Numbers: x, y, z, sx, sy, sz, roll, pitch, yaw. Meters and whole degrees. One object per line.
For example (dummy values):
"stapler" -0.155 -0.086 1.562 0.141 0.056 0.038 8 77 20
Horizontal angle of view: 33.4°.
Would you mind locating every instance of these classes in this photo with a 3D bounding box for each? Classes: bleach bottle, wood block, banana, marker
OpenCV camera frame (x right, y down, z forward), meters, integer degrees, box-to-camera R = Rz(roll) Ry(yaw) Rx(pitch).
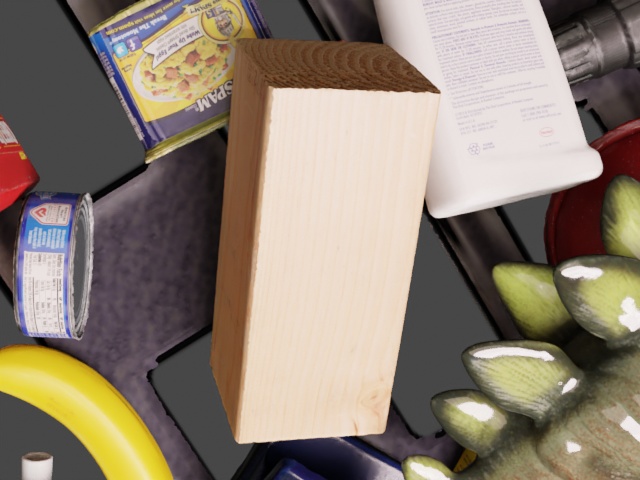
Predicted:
"bleach bottle" 0.081 -0.145 0.618 0.102 0.068 0.251 -13 86 -17
"wood block" -0.004 0.000 0.596 0.090 0.090 0.206 -1 117 -17
"banana" -0.140 0.129 0.660 0.069 0.037 0.197 -43 100 0
"marker" -0.181 0.195 0.675 0.020 0.020 0.121 3 98 -7

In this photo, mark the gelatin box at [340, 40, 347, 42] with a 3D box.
"gelatin box" 0.029 -0.068 0.654 0.089 0.030 0.073 31 92 -10

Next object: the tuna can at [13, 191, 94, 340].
"tuna can" -0.153 0.014 0.618 0.033 0.086 0.086 3 98 -5

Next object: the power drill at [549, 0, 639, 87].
"power drill" 0.187 -0.201 0.639 0.184 0.057 0.187 -23 102 -3

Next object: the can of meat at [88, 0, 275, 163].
"can of meat" -0.074 -0.104 0.624 0.102 0.057 0.084 -26 98 -3

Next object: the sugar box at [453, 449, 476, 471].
"sugar box" 0.107 0.212 0.695 0.093 0.048 0.176 27 94 -9

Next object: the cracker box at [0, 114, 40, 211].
"cracker box" -0.266 0.002 0.565 0.213 0.164 0.072 -32 98 -1

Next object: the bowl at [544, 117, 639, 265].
"bowl" 0.218 0.006 0.645 0.162 0.055 0.162 4 114 8
